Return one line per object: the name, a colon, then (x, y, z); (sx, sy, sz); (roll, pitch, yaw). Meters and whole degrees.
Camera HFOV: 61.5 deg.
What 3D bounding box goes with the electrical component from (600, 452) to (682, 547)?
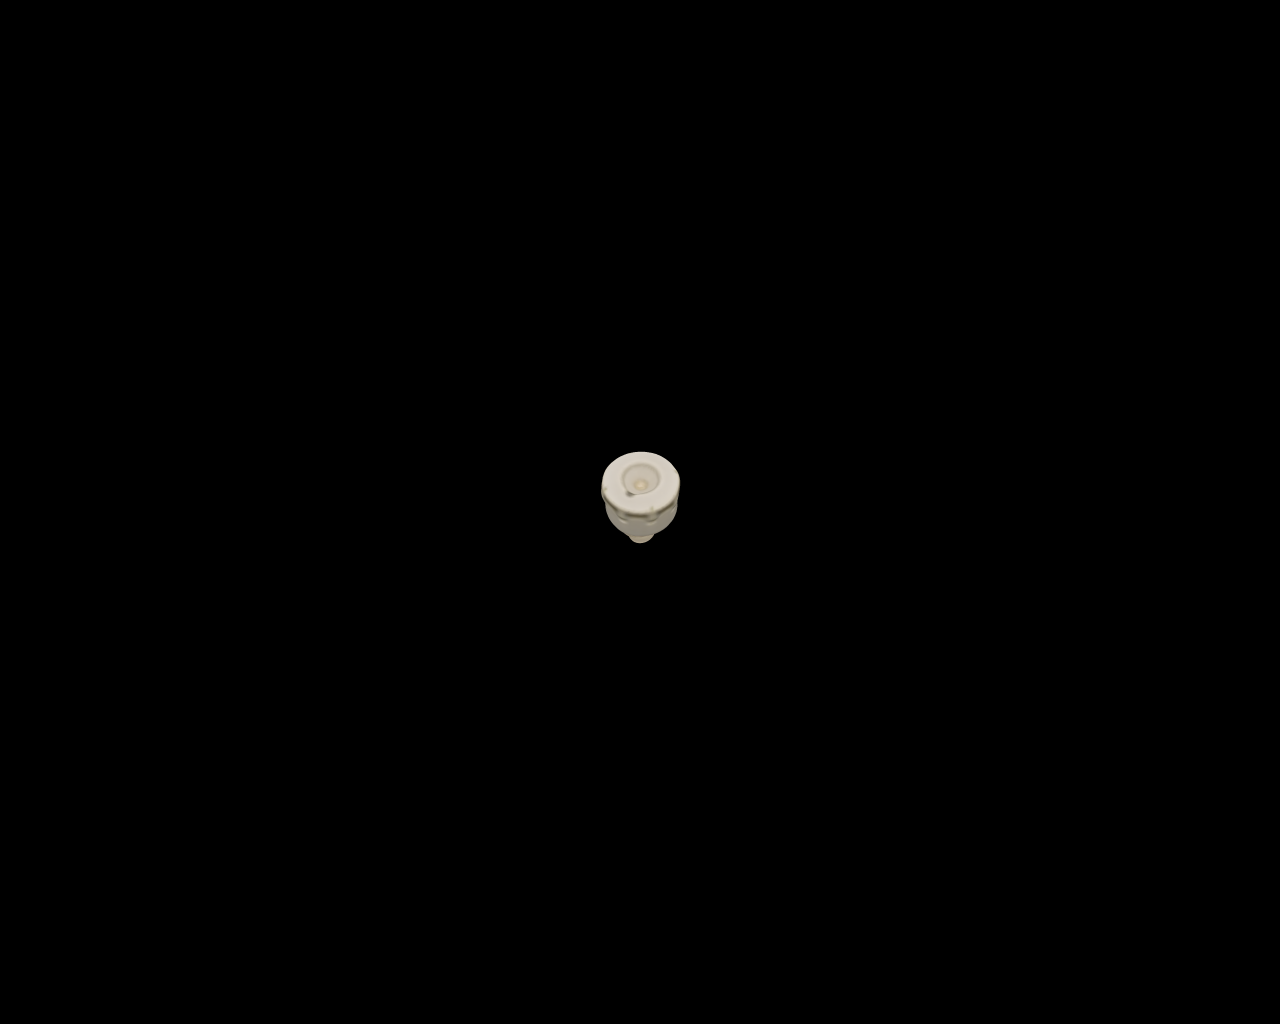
electrical component: (0.001, -0.003, 0.650); (0.048, 0.048, 0.062); (0, -36, 0)
